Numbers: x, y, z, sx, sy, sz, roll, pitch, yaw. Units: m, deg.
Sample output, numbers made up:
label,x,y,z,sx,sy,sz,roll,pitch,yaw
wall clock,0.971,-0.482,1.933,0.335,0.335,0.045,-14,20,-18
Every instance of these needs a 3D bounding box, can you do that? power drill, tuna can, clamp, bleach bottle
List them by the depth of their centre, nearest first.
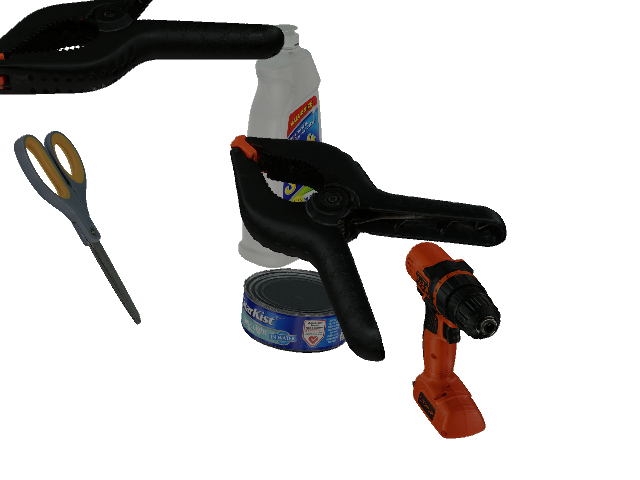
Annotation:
label,x,y,z,sx,sy,sz,roll,pitch,yaw
clamp,0.006,-0.004,0.613,0.172,0.039,0.120,25,51,25
clamp,-0.142,-0.148,0.777,0.209,0.036,0.165,-32,52,-31
tuna can,-0.017,0.053,0.812,0.086,0.034,0.086,6,20,-2
power drill,0.142,0.113,1.138,0.057,0.188,0.184,-7,24,-12
bleach bottle,-0.042,-0.103,1.145,0.068,0.251,0.102,20,32,36

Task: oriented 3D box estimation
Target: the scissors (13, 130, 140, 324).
label,x,y,z,sx,sy,sz,roll,pitch,yaw
scissors,-0.217,-0.022,1.006,0.016,0.201,0.096,-24,26,19
